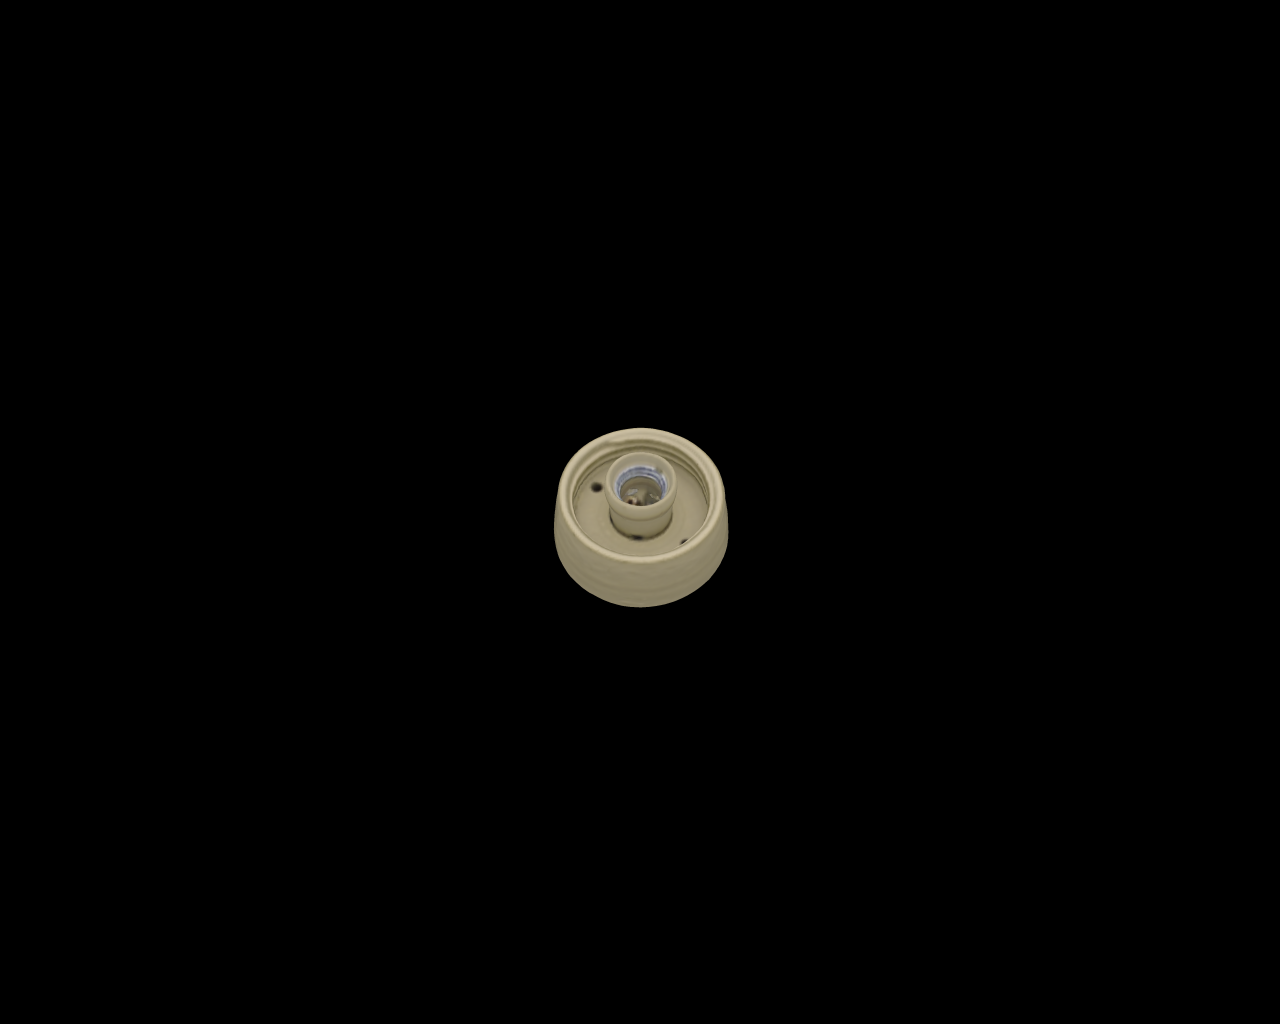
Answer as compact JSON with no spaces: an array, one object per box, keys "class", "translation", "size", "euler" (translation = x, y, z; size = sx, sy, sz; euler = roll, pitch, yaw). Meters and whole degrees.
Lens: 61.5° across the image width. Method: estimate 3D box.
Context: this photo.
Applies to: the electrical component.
[{"class":"electrical component","translation":[0.001,-0.003,0.650],"size":[0.108,0.108,0.060],"euler":[0,-33,0]}]
